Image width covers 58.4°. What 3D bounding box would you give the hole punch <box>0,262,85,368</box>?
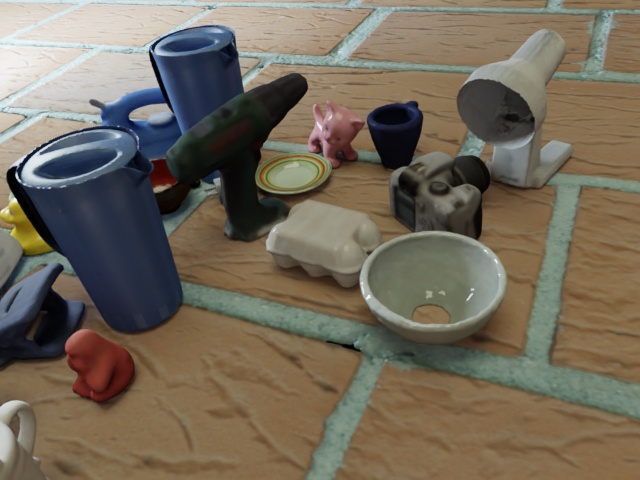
[{"bbox_3d":[-0.368,0.091,0.719,0.101,0.091,0.108,-5,38,4],"label":"hole punch"}]

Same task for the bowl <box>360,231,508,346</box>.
[{"bbox_3d":[0.132,0.066,0.674,0.167,0.075,0.167,-5,38,4],"label":"bowl"}]

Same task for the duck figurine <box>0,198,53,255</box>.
[{"bbox_3d":[-0.442,-0.031,0.890,0.104,0.086,0.077,-5,38,4],"label":"duck figurine"}]

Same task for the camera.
[{"bbox_3d":[0.187,-0.074,0.819,0.137,0.101,0.142,-26,41,-21],"label":"camera"}]

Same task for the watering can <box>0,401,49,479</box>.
[{"bbox_3d":[-0.300,0.208,0.476,0.101,0.194,0.172,-11,38,-4],"label":"watering can"}]

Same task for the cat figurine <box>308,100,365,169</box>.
[{"bbox_3d":[0.024,-0.193,0.986,0.067,0.118,0.127,-25,41,-20],"label":"cat figurine"}]

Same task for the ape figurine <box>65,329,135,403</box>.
[{"bbox_3d":[-0.254,0.136,0.641,0.076,0.092,0.077,-19,39,-14],"label":"ape figurine"}]

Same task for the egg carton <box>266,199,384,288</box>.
[{"bbox_3d":[0.007,0.003,0.780,0.149,0.069,0.107,15,44,27],"label":"egg carton"}]

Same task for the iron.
[{"bbox_3d":[-0.287,-0.223,1.060,0.258,0.142,0.118,-18,39,-13],"label":"iron"}]

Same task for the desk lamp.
[{"bbox_3d":[0.298,-0.187,0.851,0.117,0.214,0.204,25,49,35],"label":"desk lamp"}]

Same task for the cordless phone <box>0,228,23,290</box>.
[{"bbox_3d":[-0.506,-0.003,0.786,0.094,0.185,0.147,-5,38,5],"label":"cordless phone"}]

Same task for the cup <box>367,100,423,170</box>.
[{"bbox_3d":[0.133,-0.174,0.961,0.091,0.095,0.118,18,45,29],"label":"cup"}]

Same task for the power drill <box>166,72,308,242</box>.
[{"bbox_3d":[-0.101,-0.112,0.832,0.230,0.209,0.075,-30,43,-26],"label":"power drill"}]
